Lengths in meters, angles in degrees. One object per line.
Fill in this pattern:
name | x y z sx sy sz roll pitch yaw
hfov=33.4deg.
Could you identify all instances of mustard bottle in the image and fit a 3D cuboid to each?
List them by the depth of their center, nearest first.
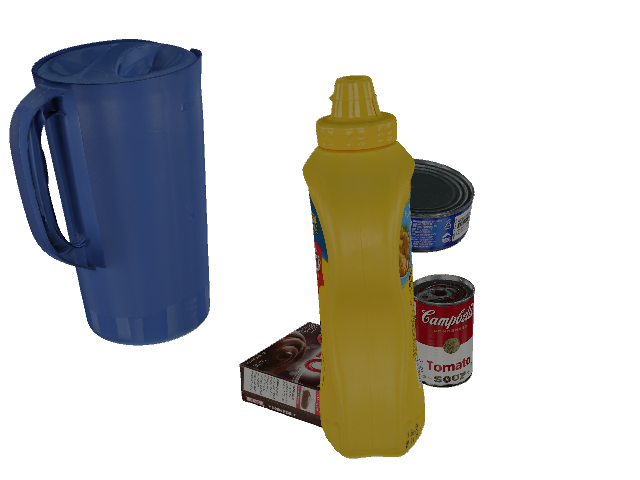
mustard bottle | 0.023 0.010 0.560 0.058 0.192 0.096 -2 17 5

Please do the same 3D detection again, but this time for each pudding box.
pudding box | -0.002 0.113 0.915 0.090 0.039 0.113 13 24 30

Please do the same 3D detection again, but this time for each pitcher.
pitcher | -0.162 -0.036 0.881 0.149 0.243 0.145 -6 25 -7

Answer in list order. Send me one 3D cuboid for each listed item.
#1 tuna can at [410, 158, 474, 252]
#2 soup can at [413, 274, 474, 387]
tuna can | 0.069 -0.026 0.790 0.086 0.034 0.086 3 32 -2
soup can | 0.129 0.096 1.134 0.068 0.102 0.068 -2 24 1
